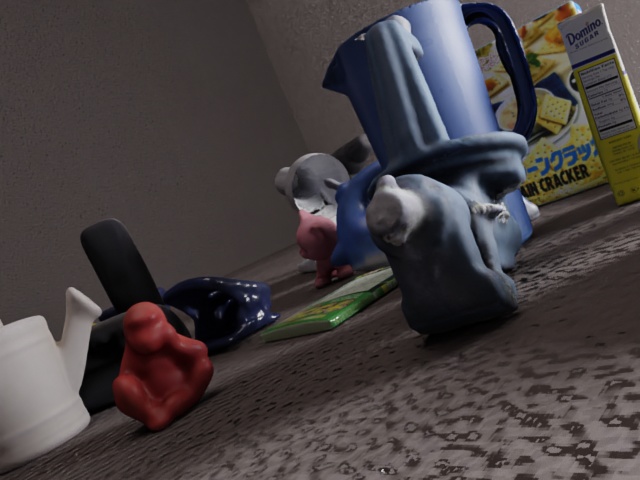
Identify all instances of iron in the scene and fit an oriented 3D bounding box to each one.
[{"bbox_3d":[0.123,-0.052,0.718,0.257,0.141,0.119,-21,3,30],"label":"iron"}]

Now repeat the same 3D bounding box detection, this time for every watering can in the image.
[{"bbox_3d":[-0.297,0.105,0.541,0.173,0.194,0.100,-25,4,-41],"label":"watering can"}]

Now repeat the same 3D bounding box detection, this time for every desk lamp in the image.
[{"bbox_3d":[-0.012,-0.052,1.105,0.118,0.213,0.203,-24,3,-22],"label":"desk lamp"}]

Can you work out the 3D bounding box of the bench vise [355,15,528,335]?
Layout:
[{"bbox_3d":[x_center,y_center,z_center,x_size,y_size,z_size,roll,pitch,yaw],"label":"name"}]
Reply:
[{"bbox_3d":[0.082,-0.062,0.392,0.121,0.220,0.208,-22,3,11],"label":"bench vise"}]

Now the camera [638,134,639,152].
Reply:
[{"bbox_3d":[0.269,-0.073,0.308,0.137,0.101,0.143,-23,3,-6],"label":"camera"}]

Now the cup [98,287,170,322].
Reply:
[{"bbox_3d":[-0.236,0.122,0.782,0.091,0.095,0.118,-23,3,-2],"label":"cup"}]

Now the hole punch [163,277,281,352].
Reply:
[{"bbox_3d":[-0.119,0.079,0.688,0.108,0.091,0.101,-21,3,40],"label":"hole punch"}]

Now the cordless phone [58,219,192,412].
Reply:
[{"bbox_3d":[-0.237,0.081,0.626,0.147,0.185,0.094,-23,3,-4],"label":"cordless phone"}]

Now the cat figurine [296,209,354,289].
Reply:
[{"bbox_3d":[0.008,0.003,0.851,0.067,0.118,0.128,-22,3,21],"label":"cat figurine"}]

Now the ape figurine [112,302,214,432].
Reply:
[{"bbox_3d":[-0.130,0.094,0.454,0.078,0.092,0.076,-24,3,-14],"label":"ape figurine"}]

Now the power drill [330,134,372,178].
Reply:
[{"bbox_3d":[0.071,-0.088,1.165,0.076,0.208,0.229,-25,3,-33],"label":"power drill"}]
